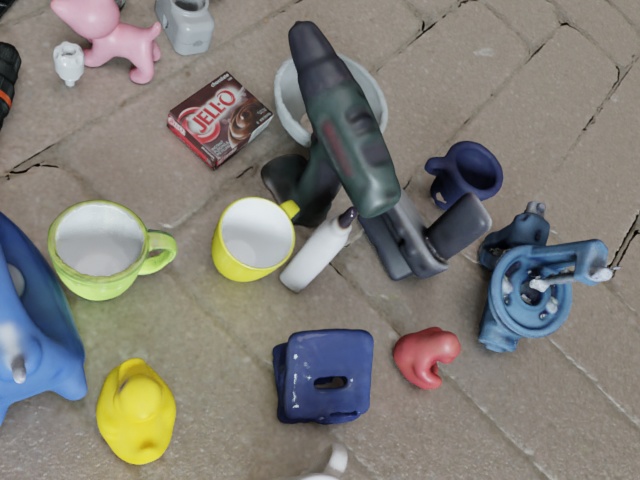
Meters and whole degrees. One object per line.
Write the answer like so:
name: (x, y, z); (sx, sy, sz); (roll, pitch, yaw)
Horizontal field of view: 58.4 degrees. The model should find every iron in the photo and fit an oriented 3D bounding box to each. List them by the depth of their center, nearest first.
iron: (-0.308, 0.038, 0.537); (0.119, 0.141, 0.258); (-19, 75, -29)

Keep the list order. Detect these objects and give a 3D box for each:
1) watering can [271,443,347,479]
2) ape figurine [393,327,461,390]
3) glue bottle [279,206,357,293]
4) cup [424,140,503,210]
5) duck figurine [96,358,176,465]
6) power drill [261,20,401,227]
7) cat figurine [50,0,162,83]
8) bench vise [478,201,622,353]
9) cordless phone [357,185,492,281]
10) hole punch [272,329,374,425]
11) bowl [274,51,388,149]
watering can: (-0.007, 0.276, 0.524); (0.101, 0.193, 0.173); (8, 64, -19)
ape figurine: (0.139, 0.139, 0.708); (0.076, 0.092, 0.078); (35, 58, -4)
glue bottle: (0.006, 0.002, 0.667); (0.037, 0.173, 0.078); (38, 58, -2)
cup: (0.191, -0.085, 0.831); (0.118, 0.094, 0.091); (6, 65, -20)
duck figurine: (-0.178, 0.166, 0.566); (0.078, 0.086, 0.104); (-9, 71, -26)
power drill: (0.000, -0.113, 0.697); (0.076, 0.208, 0.229); (-27, 79, -30)
cat figurine: (-0.260, -0.268, 0.711); (0.128, 0.117, 0.067); (13, 63, -17)
bench vise: (0.280, 0.026, 0.744); (0.122, 0.219, 0.207); (7, 65, -20)
cordless phone: (0.140, -0.036, 0.734); (0.094, 0.184, 0.147); (-28, 79, -30)
hole punch: (0.008, 0.155, 0.646); (0.109, 0.091, 0.101); (2, 66, -22)
bowl: (0.007, -0.182, 0.810); (0.168, 0.074, 0.167); (9, 64, -19)
